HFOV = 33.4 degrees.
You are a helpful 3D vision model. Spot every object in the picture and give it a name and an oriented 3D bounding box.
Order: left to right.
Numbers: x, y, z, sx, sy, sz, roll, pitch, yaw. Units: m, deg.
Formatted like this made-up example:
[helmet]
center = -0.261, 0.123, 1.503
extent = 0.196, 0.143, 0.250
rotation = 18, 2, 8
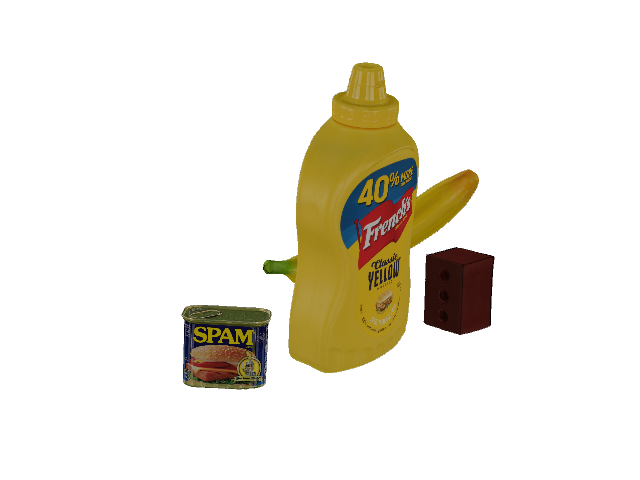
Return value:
[can of meat]
center = -0.110, 0.124, 1.234
extent = 0.102, 0.084, 0.057
rotation = 3, 13, 0
[mustard bottle]
center = 0.024, -0.017, 0.678
extent = 0.058, 0.192, 0.096
rotation = 21, 30, 36
[banana]
center = 0.051, -0.002, 0.923
extent = 0.198, 0.037, 0.069
rotation = -26, -15, 9
[foam brick]
center = 0.143, 0.052, 1.107
extent = 0.051, 0.078, 0.053
rotation = -14, 20, -42
